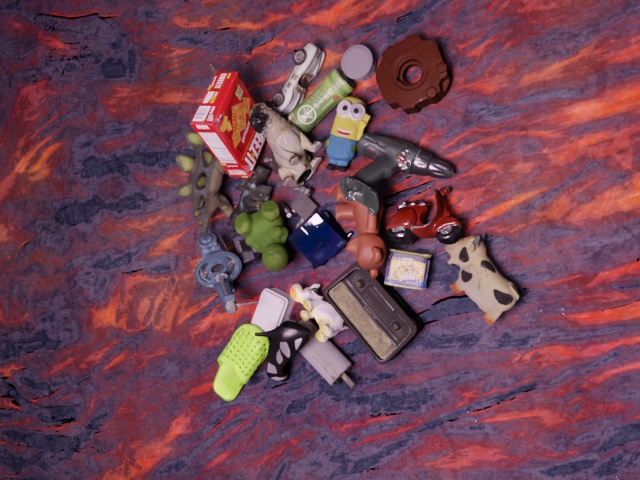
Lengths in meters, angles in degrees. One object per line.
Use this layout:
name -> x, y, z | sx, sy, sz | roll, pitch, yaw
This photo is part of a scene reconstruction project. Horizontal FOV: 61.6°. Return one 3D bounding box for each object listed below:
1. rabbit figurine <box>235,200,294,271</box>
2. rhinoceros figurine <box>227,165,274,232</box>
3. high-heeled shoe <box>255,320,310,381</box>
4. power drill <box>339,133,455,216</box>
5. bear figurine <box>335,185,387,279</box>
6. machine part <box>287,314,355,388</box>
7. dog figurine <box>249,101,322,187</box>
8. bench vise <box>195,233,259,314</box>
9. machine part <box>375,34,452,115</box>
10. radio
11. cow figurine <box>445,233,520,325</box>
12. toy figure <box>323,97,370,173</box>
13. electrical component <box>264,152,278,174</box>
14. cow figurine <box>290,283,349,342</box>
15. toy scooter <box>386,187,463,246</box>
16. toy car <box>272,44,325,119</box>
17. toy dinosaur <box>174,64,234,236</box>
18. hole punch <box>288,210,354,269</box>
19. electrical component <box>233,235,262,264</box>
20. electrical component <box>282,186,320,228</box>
rabbit figurine -> -0.128, 0.016, 1.348 | 0.121, 0.158, 0.170 | -21, 53, -1
rhinoceros figurine -> -0.179, -0.106, 1.429 | 0.112, 0.073, 0.190 | 37, 107, 31
high-heeled shoe -> -0.068, 0.280, 1.327 | 0.145, 0.248, 0.086 | -3, 49, 16
power drill -> 0.159, -0.151, 1.212 | 0.232, 0.085, 0.207 | 32, 64, 23
bear figurine -> 0.092, -0.017, 1.247 | 0.132, 0.120, 0.196 | 5, 63, 5
machine part -> -0.002, 0.277, 1.346 | 0.243, 0.079, 0.079 | 43, 107, 18
dog figurine -> -0.099, -0.236, 1.339 | 0.191, 0.121, 0.172 | 45, 144, 19
bench vise -> -0.253, 0.107, 1.379 | 0.241, 0.129, 0.223 | -122, 26, -44
machine part -> 0.214, -0.384, 1.246 | 0.180, 0.056, 0.179 | 0, 90, 26
radio -> 0.129, 0.167, 1.283 | 0.131, 0.073, 0.230 | -46, 74, 17
cow figurine -> 0.351, 0.072, 1.175 | 0.195, 0.085, 0.127 | 48, 115, 19
toy figure -> 0.060, -0.257, 1.306 | 0.082, 0.089, 0.180 | 8, 107, -17
electrical component -> -0.103, -0.204, 1.414 | 0.094, 0.021, 0.063 | -9, 87, 24
cow figurine -> 0.001, 0.165, 1.340 | 0.167, 0.098, 0.068 | 52, 142, 23
toy scooter -> 0.240, -0.057, 1.227 | 0.184, 0.075, 0.135 | -1, 69, 37
toy car -> -0.056, -0.397, 1.360 | 0.056, 0.073, 0.201 | 34, 104, 21
toy dinosaur -> -0.282, -0.204, 1.403 | 0.105, 0.198, 0.470 | 10, 97, 21
hole punch -> -0.003, -0.004, 1.337 | 0.142, 0.092, 0.116 | -41, 78, 16
electrical component -> -0.191, 0.023, 1.406 | 0.048, 0.119, 0.075 | -23, 84, 25
electrical component -> -0.048, -0.089, 1.378 | 0.102, 0.045, 0.078 | -45, 72, 19
